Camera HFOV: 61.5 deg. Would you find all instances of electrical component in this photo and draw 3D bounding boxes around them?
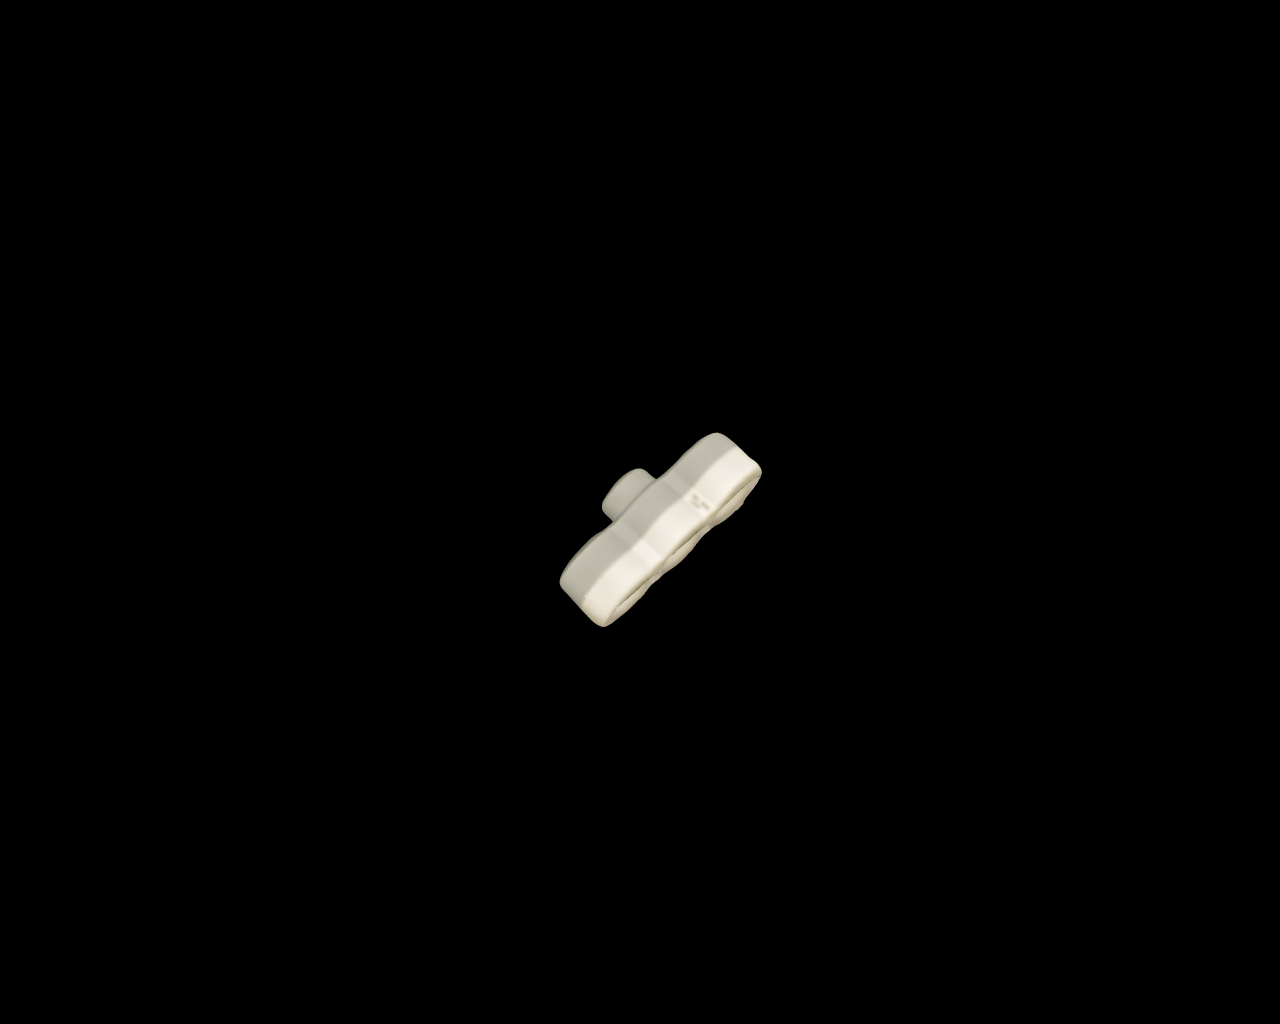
[{"bbox_3d":[0.001,-0.003,0.650,0.138,0.074,0.052,-43,-12,-11],"label":"electrical component"}]
